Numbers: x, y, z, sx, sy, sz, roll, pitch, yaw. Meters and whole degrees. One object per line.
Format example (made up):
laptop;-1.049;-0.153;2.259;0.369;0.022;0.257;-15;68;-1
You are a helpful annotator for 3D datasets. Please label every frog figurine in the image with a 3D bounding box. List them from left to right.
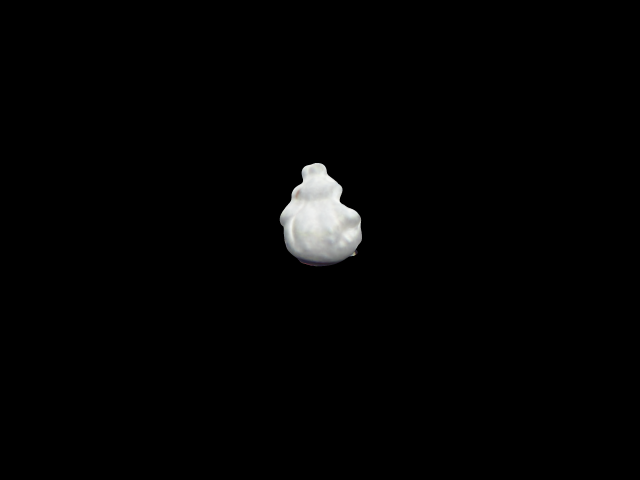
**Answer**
frog figurine;0.003;-0.043;0.850;0.138;0.157;0.124;11;24;26
